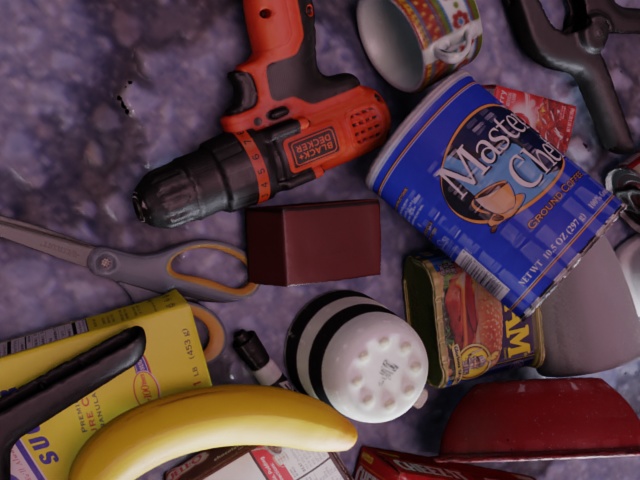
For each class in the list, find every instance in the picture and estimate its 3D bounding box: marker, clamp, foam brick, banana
[{"bbox_3d":[-0.024,0.111,0.748,0.020,0.020,0.121,-38,110,-14],"label":"marker"},{"bbox_3d":[-0.202,0.111,0.611,0.164,0.036,0.210,17,97,-17],"label":"clamp"},{"bbox_3d":[-0.005,0.001,0.713,0.078,0.053,0.051,-6,94,-32],"label":"foam brick"},{"bbox_3d":[0.198,-0.142,0.794,0.171,0.039,0.120,22,85,-20],"label":"clamp"},{"bbox_3d":[-0.071,0.123,0.653,0.197,0.037,0.069,-15,111,-20],"label":"banana"}]

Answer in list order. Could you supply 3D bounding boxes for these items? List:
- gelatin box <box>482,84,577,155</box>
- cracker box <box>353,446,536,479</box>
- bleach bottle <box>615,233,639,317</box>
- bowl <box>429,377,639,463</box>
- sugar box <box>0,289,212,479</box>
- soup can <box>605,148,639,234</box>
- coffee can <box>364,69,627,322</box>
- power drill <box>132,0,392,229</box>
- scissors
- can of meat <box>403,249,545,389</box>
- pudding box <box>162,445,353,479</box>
[{"bbox_3d":[0.144,-0.064,0.787,0.073,0.030,0.089,10,94,-24],"label":"gelatin box"},{"bbox_3d":[0.086,0.276,0.793,0.164,0.072,0.214,15,91,-25],"label":"cracker box"},{"bbox_3d":[0.327,0.033,0.759,0.102,0.251,0.068,-29,108,-17],"label":"bleach bottle"},{"bbox_3d":[0.158,0.129,0.764,0.161,0.162,0.055,2,79,-24],"label":"bowl"},{"bbox_3d":[-0.157,0.101,0.666,0.176,0.048,0.093,-18,105,-15],"label":"sugar box"},{"bbox_3d":[0.282,-0.056,0.827,0.102,0.069,0.068,-37,110,-15],"label":"soup can"},{"bbox_3d":[0.115,-0.030,0.708,0.140,0.103,0.102,42,79,10],"label":"coffee can"},{"bbox_3d":[-0.055,-0.115,0.680,0.184,0.057,0.187,-24,110,-22],"label":"power drill"},{"bbox_3d":[-0.135,0.034,0.690,0.201,0.016,0.096,4,97,-24],"label":"scissors"},{"bbox_3d":[0.110,0.051,0.777,0.083,0.057,0.102,-11,103,-19],"label":"can of meat"},{"bbox_3d":[-0.037,0.173,0.732,0.113,0.039,0.090,-30,110,-1],"label":"pudding box"}]
